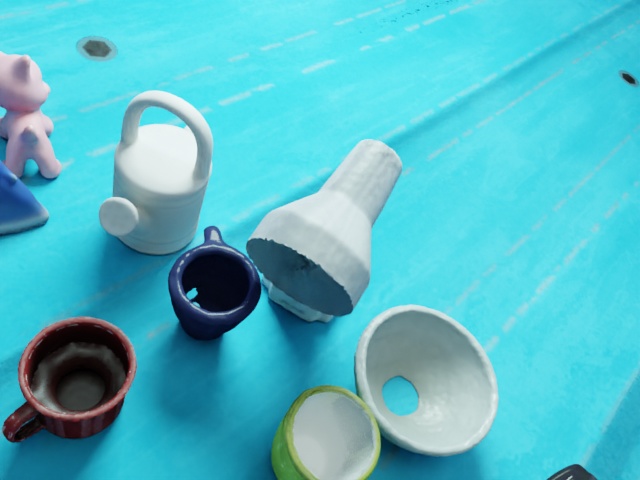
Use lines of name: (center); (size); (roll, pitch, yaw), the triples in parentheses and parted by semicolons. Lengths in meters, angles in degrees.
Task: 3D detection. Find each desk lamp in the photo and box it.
desk lamp: (0.006, 0.002, 0.612); (0.118, 0.213, 0.203); (33, 51, 2)

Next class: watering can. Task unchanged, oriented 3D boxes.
watering can: (-0.166, -0.069, 0.603); (0.101, 0.194, 0.173); (9, 54, -16)

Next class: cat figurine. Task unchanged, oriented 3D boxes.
cat figurine: (-0.333, -0.149, 0.639); (0.067, 0.117, 0.127); (-11, 62, -28)

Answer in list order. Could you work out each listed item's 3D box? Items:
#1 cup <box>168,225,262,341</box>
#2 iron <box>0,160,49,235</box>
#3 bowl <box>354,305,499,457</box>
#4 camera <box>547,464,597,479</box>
cup: (-0.117, 0.053, 0.602); (0.092, 0.095, 0.117); (2, 56, -21)
iron: (-0.402, -0.083, 0.549); (0.259, 0.141, 0.118); (10, 54, -16)
bowl: (0.105, 0.161, 0.631); (0.168, 0.074, 0.167); (11, 54, -15)
camera: (0.308, 0.301, 0.601); (0.143, 0.100, 0.136); (-21, 67, -33)
